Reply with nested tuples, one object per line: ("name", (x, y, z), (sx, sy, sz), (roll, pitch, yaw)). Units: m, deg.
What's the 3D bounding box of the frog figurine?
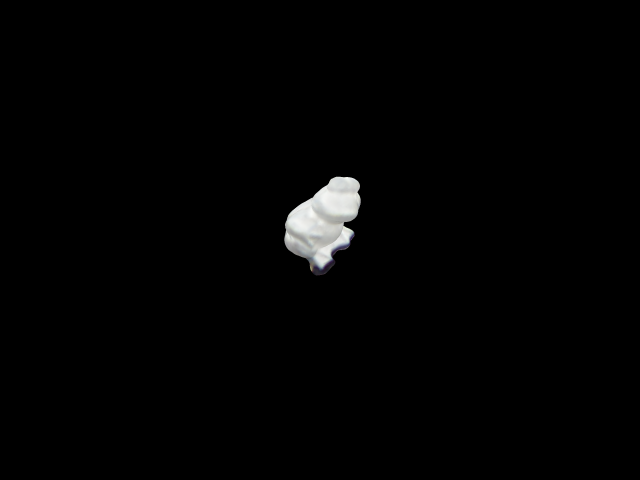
("frog figurine", (0.003, -0.043, 0.850), (0.139, 0.155, 0.124), (-28, 51, -26))
